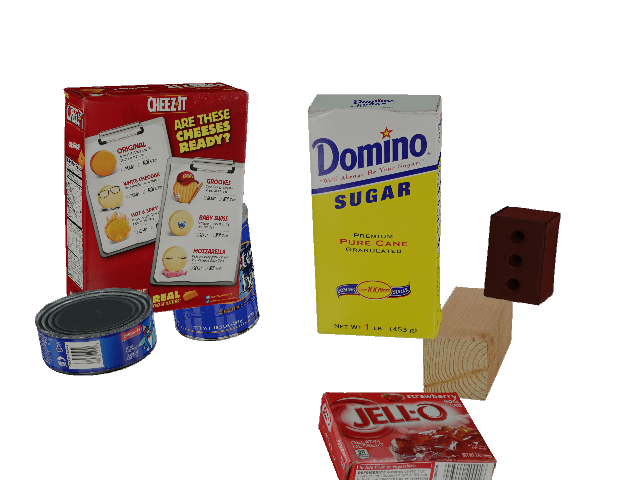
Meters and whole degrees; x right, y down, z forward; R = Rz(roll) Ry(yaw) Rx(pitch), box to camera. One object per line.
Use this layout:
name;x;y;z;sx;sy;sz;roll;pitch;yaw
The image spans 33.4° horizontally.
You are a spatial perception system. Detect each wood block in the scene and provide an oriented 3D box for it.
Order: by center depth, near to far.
wood block;0.217;0.145;1.550;0.091;0.090;0.205;4;19;18

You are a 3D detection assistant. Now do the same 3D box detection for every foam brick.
foam brick;0.181;0.013;0.956;0.053;0.078;0.051;8;16;25

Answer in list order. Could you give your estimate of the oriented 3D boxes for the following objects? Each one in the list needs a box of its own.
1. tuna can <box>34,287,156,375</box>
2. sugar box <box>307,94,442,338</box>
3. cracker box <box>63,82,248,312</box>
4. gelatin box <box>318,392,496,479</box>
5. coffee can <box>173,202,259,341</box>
tuna can;-0.164;0.067;0.787;0.086;0.034;0.086;-4;20;1
sugar box;0.041;-0.016;0.776;0.093;0.176;0.048;1;25;11
cracker box;-0.159;-0.040;1.023;0.163;0.214;0.072;-7;19;-30
gelatin box;0.049;0.119;0.631;0.089;0.030;0.073;3;23;-14
coffee can;-0.129;0.031;1.247;0.103;0.140;0.103;-4;25;2
